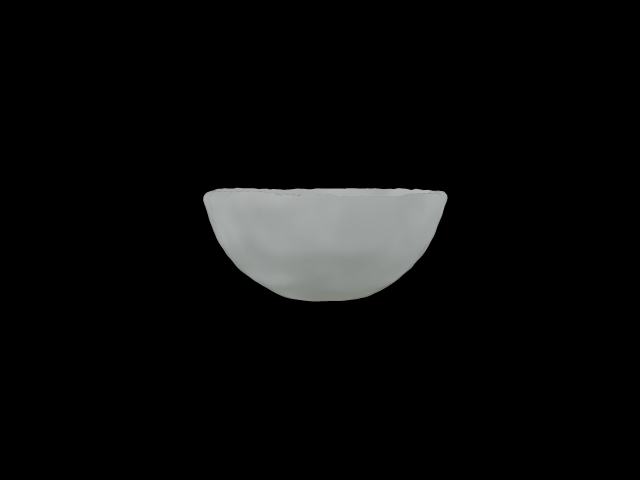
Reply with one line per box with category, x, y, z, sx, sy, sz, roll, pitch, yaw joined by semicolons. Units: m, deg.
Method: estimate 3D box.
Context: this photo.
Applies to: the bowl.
bowl;0.004;0.001;0.400;0.167;0.075;0.167;0;6;0
